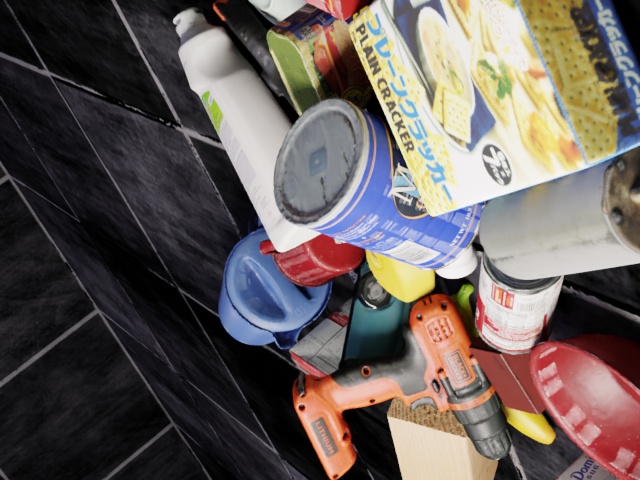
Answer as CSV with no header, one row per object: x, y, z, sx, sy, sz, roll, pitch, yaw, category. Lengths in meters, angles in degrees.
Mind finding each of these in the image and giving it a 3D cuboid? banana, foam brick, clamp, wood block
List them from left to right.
-0.073,-0.162,1.108,0.171,0.039,0.120,49,162,6,clamp
-0.032,-0.153,0.989,0.210,0.036,0.164,53,-178,7,clamp
0.143,0.225,1.202,0.091,0.090,0.206,11,144,22,wood block
0.170,0.129,1.085,0.197,0.037,0.070,57,160,-16,banana
0.188,0.116,1.001,0.078,0.051,0.053,57,159,-18,foam brick

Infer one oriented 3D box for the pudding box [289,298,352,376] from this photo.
0.033,0.125,1.274,0.090,0.113,0.039,29,154,49,pudding box

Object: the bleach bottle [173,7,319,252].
-0.069,-0.116,1.024,0.251,0.068,0.103,60,161,8,bleach bottle

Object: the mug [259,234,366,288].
-0.008,0.001,1.152,0.082,0.117,0.093,157,108,-66,mug

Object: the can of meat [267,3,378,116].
0.013,-0.149,0.868,0.058,0.083,0.102,27,149,51,can of meat

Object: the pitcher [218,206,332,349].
-0.071,0.061,1.402,0.145,0.149,0.243,36,164,-1,pitcher

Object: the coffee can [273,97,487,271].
0.048,-0.042,0.847,0.140,0.103,0.103,19,-176,-38,coffee can

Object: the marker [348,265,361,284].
0.043,0.039,1.239,0.121,0.020,0.020,58,160,-18,marker

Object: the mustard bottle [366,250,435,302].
0.067,-0.032,0.991,0.191,0.058,0.096,78,168,-50,mustard bottle

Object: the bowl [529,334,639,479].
0.251,0.131,0.878,0.162,0.055,0.162,44,160,21,bowl

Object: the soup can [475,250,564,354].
0.166,0.042,0.891,0.069,0.068,0.102,41,158,27,soup can

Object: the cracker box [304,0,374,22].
-0.046,-0.277,0.791,0.214,0.072,0.164,36,156,35,cracker box

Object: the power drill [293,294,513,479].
0.081,0.164,1.051,0.057,0.187,0.184,-99,-16,-76,power drill

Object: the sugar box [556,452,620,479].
0.286,0.226,0.913,0.048,0.093,0.176,58,161,-18,sugar box
